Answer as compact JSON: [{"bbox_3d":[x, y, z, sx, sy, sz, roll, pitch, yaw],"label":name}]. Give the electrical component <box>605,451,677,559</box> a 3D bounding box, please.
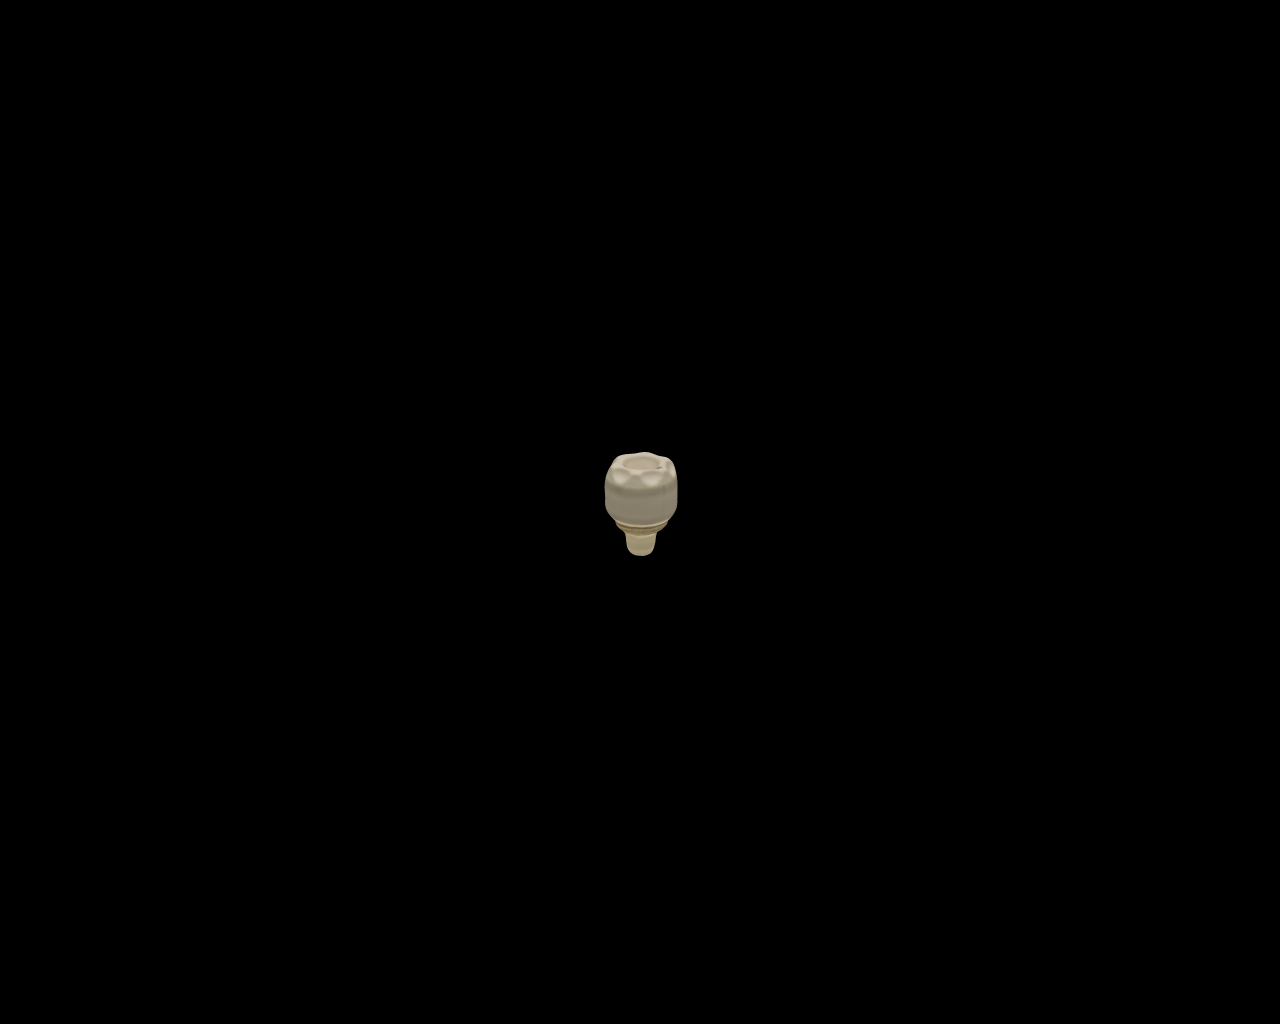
[{"bbox_3d":[0.001,-0.003,0.650,0.043,0.062,0.043,0,24,0],"label":"electrical component"}]
